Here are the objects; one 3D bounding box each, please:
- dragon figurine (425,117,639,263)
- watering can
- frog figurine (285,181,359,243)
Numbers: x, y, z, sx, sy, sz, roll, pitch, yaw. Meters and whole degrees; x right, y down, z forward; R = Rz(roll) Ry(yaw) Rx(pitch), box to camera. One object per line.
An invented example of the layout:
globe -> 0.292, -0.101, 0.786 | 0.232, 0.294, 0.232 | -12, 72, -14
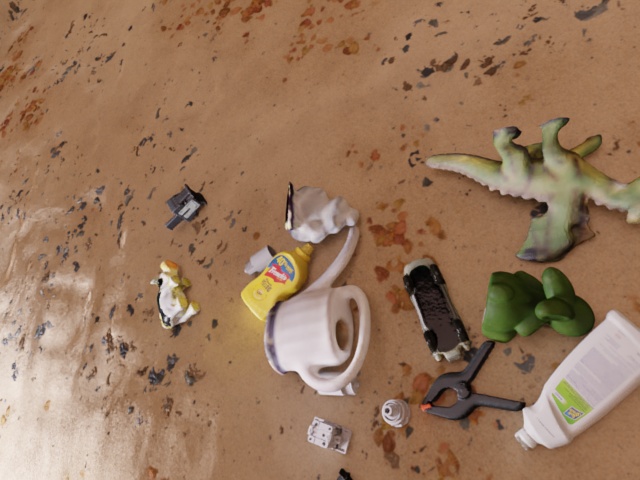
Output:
dragon figurine -> 0.391, -0.080, 0.940 | 0.408, 0.246, 0.121 | -8, -18, 35
watering can -> -0.001, 0.140, 1.050 | 0.223, 0.356, 0.102 | -16, -40, 23
frog figurine -> 0.004, -0.058, 1.152 | 0.159, 0.141, 0.120 | 5, -45, -9
